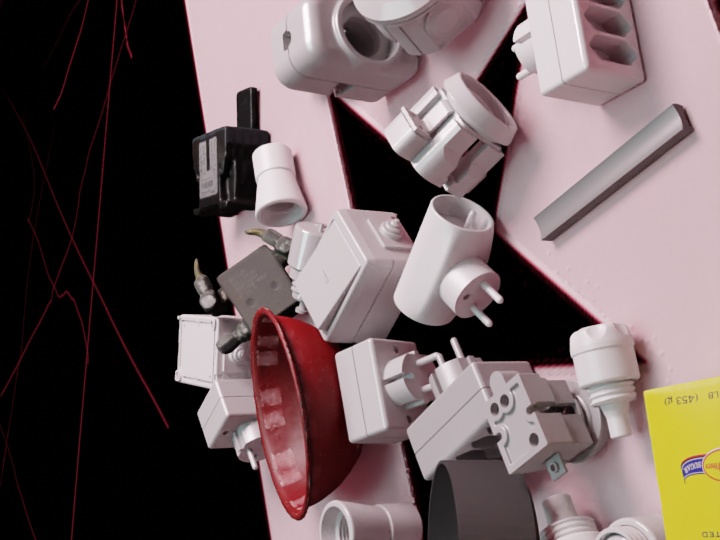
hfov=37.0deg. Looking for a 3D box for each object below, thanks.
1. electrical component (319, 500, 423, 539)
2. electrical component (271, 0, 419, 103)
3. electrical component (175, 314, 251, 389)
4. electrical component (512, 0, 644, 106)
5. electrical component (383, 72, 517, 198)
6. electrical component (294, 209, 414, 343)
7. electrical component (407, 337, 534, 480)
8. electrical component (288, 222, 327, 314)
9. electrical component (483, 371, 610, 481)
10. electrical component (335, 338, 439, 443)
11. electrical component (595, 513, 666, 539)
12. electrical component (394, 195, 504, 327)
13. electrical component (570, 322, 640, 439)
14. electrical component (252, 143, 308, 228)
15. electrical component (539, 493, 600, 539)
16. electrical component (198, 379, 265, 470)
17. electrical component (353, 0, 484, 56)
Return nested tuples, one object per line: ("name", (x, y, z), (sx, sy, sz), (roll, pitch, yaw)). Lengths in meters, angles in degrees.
("electrical component", (0.010, 0.180, 0.747), (0.044, 0.065, 0.044), (-9, 79, 57))
("electrical component", (-0.008, -0.160, 0.774), (0.059, 0.095, 0.053), (-26, 66, 54))
("electrical component", (-0.116, 0.072, 0.954), (0.096, 0.061, 0.061), (0, 87, 57))
("electrical component", (0.116, -0.136, 0.627), (0.076, 0.047, 0.083), (-26, 66, 52))
("electrical component", (0.062, -0.088, 0.687), (0.057, 0.078, 0.058), (-45, 47, 22))
("electrical component", (0.000, 0.000, 0.781), (0.096, 0.061, 0.061), (-62, 40, 33))
("electrical component", (0.067, 0.080, 0.684), (0.083, 0.047, 0.075), (-53, 46, 41))
("electrical component", (-0.038, -0.003, 0.859), (0.040, 0.040, 0.078), (33, 115, 53))
("electrical component", (0.109, 0.087, 0.612), (0.048, 0.055, 0.066), (-51, 47, 42))
("electrical component", (0.029, 0.079, 0.744), (0.077, 0.047, 0.065), (-28, 64, 40))
("electrical component", (0.140, 0.149, 0.554), (0.043, 0.062, 0.043), (-7, 82, 57))
("electrical component", (0.064, 0.004, 0.699), (0.079, 0.043, 0.077), (47, 130, 37))
("electrical component", (0.137, 0.061, 0.591), (0.035, 0.035, 0.061), (-29, 66, 53))
("electrical component", (-0.071, -0.075, 0.916), (0.044, 0.044, 0.065), (-45, 47, 46))
("electrical component", (0.119, 0.157, 0.603), (0.048, 0.048, 0.062), (-54, 39, 40))
("electrical component", (-0.090, 0.135, 0.905), (0.047, 0.066, 0.076), (-59, 42, 36))
("electrical component", (0.040, -0.189, 0.720), (0.080, 0.051, 0.080), (-16, 57, 27))
